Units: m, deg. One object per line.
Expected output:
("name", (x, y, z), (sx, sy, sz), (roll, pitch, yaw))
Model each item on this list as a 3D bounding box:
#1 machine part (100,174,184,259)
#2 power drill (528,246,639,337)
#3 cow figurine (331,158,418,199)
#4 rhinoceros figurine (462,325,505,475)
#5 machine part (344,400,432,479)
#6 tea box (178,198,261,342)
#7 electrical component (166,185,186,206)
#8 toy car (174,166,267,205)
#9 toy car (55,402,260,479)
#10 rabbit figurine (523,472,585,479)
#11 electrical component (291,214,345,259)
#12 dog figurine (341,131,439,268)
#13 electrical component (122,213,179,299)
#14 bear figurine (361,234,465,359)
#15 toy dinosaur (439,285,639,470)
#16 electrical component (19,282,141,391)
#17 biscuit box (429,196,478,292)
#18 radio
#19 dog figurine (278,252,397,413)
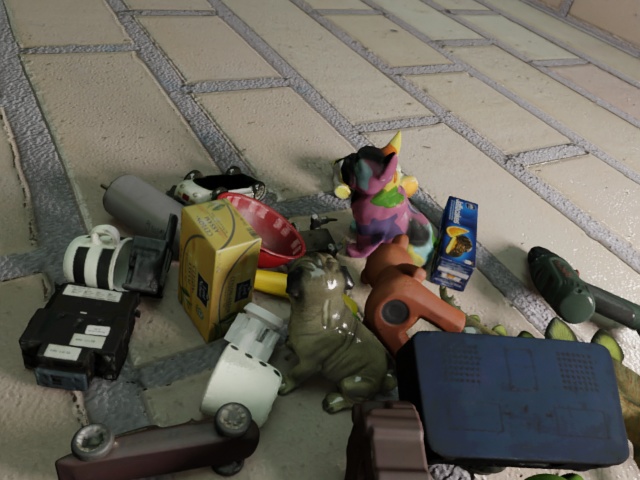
("machine part", (-0.256, -0.035, 0.848), (0.243, 0.079, 0.079), (31, 42, 19))
("power drill", (0.457, 0.086, 0.896), (0.207, 0.086, 0.232), (28, 22, 6))
("cow figurine", (0.108, -0.124, 1.074), (0.167, 0.068, 0.098), (6, 33, -11))
("rhinoceros figurine", (0.203, 0.194, 0.684), (0.073, 0.112, 0.190), (-13, 52, 12))
("machine part", (0.059, 0.249, 0.527), (0.056, 0.179, 0.179), (5, 39, -5))
("tea box", (-0.139, 0.041, 0.717), (0.068, 0.169, 0.098), (-16, 46, -34))
("electrical component", (-0.239, -0.073, 0.942), (0.063, 0.021, 0.094), (14, 39, 1))
("toy car", (-0.165, -0.085, 0.927), (0.074, 0.056, 0.201), (32, 22, 17))
("toy car", (-0.164, 0.217, 0.563), (0.202, 0.089, 0.053), (-3, 42, -17))
("rabbit figurine", (0.214, 0.289, 0.519), (0.159, 0.170, 0.121), (-5, 43, -20))
("electrical component", (-0.002, -0.002, 0.907), (0.078, 0.045, 0.102), (0, 41, -18))
("dog figurine", (0.120, -0.062, 0.881), (0.192, 0.219, 0.108), (16, 42, 4))
("electrical component", (-0.234, 0.019, 0.751), (0.048, 0.075, 0.119), (9, 79, -6))
("bear figurine", (0.120, 0.080, 0.787), (0.132, 0.120, 0.196), (42, 16, -5))
("toy dinosaur", (0.354, 0.199, 0.733), (0.472, 0.105, 0.198), (30, 34, 21))
("electrical component", (-0.297, 0.119, 0.666), (0.115, 0.058, 0.134), (9, 39, -3))
("biscuit box", (0.244, 0.001, 0.964), (0.063, 0.059, 0.203), (17, 39, 5))
("radio", (0.204, 0.175, 0.582), (0.230, 0.073, 0.131), (5, 61, -6))
("dog figurine", (0.031, 0.111, 0.667), (0.172, 0.190, 0.121), (8, 39, -9))
